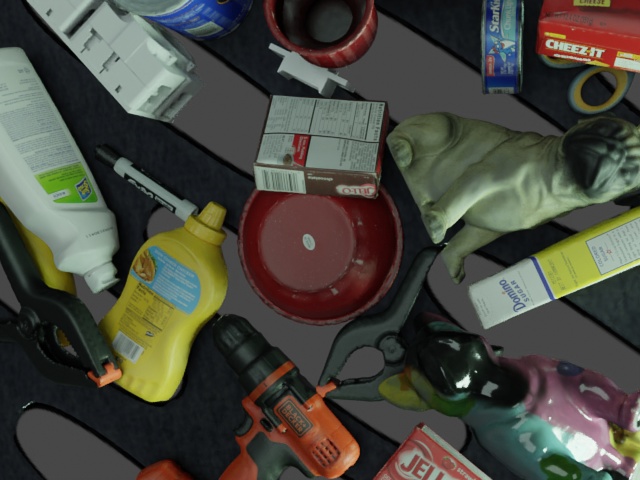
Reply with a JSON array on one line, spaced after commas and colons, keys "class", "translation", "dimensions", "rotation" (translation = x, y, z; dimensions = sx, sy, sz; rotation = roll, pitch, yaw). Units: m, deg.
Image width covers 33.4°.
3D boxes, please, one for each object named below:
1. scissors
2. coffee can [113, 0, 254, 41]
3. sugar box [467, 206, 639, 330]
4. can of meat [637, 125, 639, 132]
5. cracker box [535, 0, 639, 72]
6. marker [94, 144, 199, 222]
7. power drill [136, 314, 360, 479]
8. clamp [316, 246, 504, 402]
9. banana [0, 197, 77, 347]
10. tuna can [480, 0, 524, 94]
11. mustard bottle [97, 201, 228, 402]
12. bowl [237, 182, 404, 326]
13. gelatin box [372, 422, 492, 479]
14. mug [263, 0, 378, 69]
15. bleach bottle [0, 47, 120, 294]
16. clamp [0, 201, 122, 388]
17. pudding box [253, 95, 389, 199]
[{"class": "scissors", "translation": [0.292, -0.167, 0.926], "dimensions": [0.202, 0.016, 0.096], "rotation": [-9, 94, 9]}, {"class": "coffee can", "translation": [-0.126, -0.242, 0.961], "dimensions": [0.103, 0.140, 0.103], "rotation": [0, 91, 13]}, {"class": "sugar box", "translation": [0.214, 0.020, 0.908], "dimensions": [0.176, 0.093, 0.048], "rotation": [-23, 85, 13]}, {"class": "can of meat", "translation": [0.315, -0.082, 0.901], "dimensions": [0.084, 0.057, 0.102], "rotation": [45, 100, 12]}, {"class": "cracker box", "translation": [0.280, -0.245, 0.872], "dimensions": [0.164, 0.072, 0.213], "rotation": [13, 78, 12]}, {"class": "marker", "translation": [-0.171, -0.057, 1.038], "dimensions": [0.121, 0.020, 0.020], "rotation": [35, 99, 11]}, {"class": "power drill", "translation": [-0.083, 0.188, 1.002], "dimensions": [0.188, 0.057, 0.184], "rotation": [-44, 79, 11]}, {"class": "clamp", "translation": [0.078, 0.101, 0.973], "dimensions": [0.171, 0.039, 0.120], "rotation": [-42, 80, 12]}, {"class": "banana", "translation": [-0.287, 0.011, 1.062], "dimensions": [0.070, 0.037, 0.198], "rotation": [-42, 79, 35]}, {"class": "tuna can", "translation": [0.158, -0.169, 0.922], "dimensions": [0.034, 0.086, 0.086], "rotation": [1, 91, 12]}, {"class": "mustard bottle", "translation": [-0.141, 0.050, 1.013], "dimensions": [0.096, 0.058, 0.192], "rotation": [33, 98, 24]}, {"class": "bowl", "translation": [-0.006, 0.001, 0.982], "dimensions": [0.162, 0.055, 0.162], "rotation": [0, 92, 13]}, {"class": "gelatin box", "translation": [0.102, 0.222, 0.972], "dimensions": [0.089, 0.030, 0.073], "rotation": [39, 99, 10]}, {"class": "mug", "translation": [-0.002, -0.204, 0.922], "dimensions": [0.093, 0.081, 0.117], "rotation": [-45, 80, 5]}, {"class": "bleach bottle", "translation": [-0.271, -0.060, 1.022], "dimensions": [0.068, 0.102, 0.251], "rotation": [-36, 82, 45]}, {"class": "clamp", "translation": [-0.269, 0.065, 1.012], "dimensions": [0.210, 0.036, 0.165], "rotation": [28, 119, 27]}, {"class": "pudding box", "translation": [0.003, -0.085, 0.960], "dimensions": [0.113, 0.039, 0.090], "rotation": [6, 53, 7]}]
